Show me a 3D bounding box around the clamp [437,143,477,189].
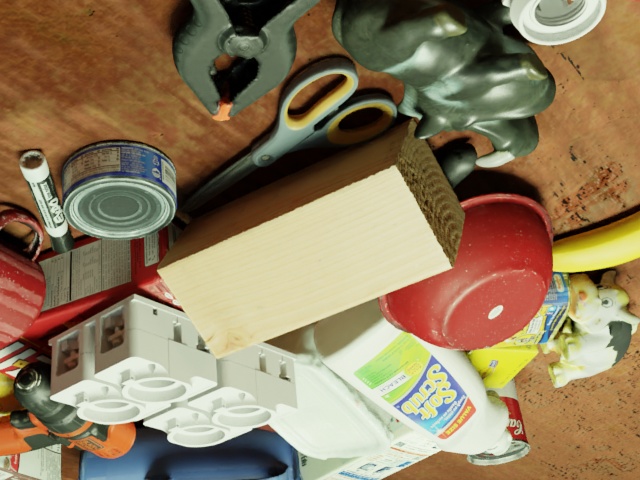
[{"bbox_3d":[0.053,-0.007,0.886,0.210,0.036,0.164,-16,146,6],"label":"clamp"}]

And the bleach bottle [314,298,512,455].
[{"bbox_3d":[0.109,0.134,1.015,0.103,0.068,0.250,-40,125,16],"label":"bleach bottle"}]

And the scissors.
[{"bbox_3d":[-0.020,-0.065,0.796,0.096,0.016,0.202,12,144,-29],"label":"scissors"}]

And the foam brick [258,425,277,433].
[{"bbox_3d":[-0.052,0.167,1.131,0.078,0.053,0.051,23,137,-38],"label":"foam brick"}]

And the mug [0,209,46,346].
[{"bbox_3d":[-0.263,0.026,0.838,0.117,0.093,0.081,-51,146,0],"label":"mug"}]

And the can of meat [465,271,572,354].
[{"bbox_3d":[0.182,0.062,1.006,0.084,0.057,0.102,-4,148,-9],"label":"can of meat"}]

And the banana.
[{"bbox_3d":[0.276,-0.016,0.922,0.069,0.037,0.198,34,131,-23],"label":"banana"}]

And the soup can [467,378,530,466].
[{"bbox_3d":[0.184,0.185,1.161,0.068,0.102,0.068,-5,148,-3],"label":"soup can"}]

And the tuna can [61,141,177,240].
[{"bbox_3d":[-0.150,-0.035,0.800,0.086,0.034,0.086,-5,148,-3],"label":"tuna can"}]

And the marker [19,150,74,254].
[{"bbox_3d":[-0.207,-0.026,0.818,0.020,0.020,0.121,-5,148,-4],"label":"marker"}]

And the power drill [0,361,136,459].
[{"bbox_3d":[-0.277,0.161,0.942,0.188,0.057,0.184,-8,151,12],"label":"power drill"}]

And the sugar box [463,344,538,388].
[{"bbox_3d":[0.121,0.113,1.085,0.176,0.048,0.093,2,147,-17],"label":"sugar box"}]

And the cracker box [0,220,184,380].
[{"bbox_3d":[-0.180,0.070,0.928,0.214,0.072,0.164,-19,147,20],"label":"cracker box"}]

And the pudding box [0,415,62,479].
[{"bbox_3d":[-0.318,0.208,1.106,0.039,0.090,0.113,-25,144,23],"label":"pudding box"}]

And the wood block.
[{"bbox_3d":[-0.005,0.001,0.808,0.206,0.090,0.091,-23,110,24],"label":"wood block"}]

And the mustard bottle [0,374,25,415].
[{"bbox_3d":[-0.362,0.120,0.984,0.191,0.058,0.096,15,153,-31],"label":"mustard bottle"}]

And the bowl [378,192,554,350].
[{"bbox_3d":[0.131,0.040,0.875,0.162,0.055,0.162,-14,136,-14],"label":"bowl"}]

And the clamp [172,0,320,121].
[{"bbox_3d":[-0.038,-0.136,0.657,0.120,0.039,0.171,3,152,-5],"label":"clamp"}]

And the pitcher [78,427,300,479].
[{"bbox_3d":[-0.144,0.266,1.198,0.243,0.145,0.149,-3,134,-2],"label":"pitcher"}]
